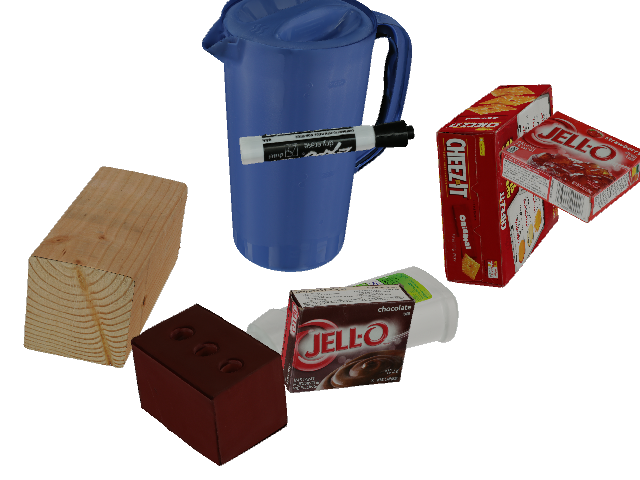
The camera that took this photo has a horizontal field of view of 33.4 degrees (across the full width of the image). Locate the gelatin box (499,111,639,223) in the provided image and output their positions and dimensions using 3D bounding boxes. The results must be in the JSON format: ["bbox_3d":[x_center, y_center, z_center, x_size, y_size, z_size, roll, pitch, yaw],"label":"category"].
[{"bbox_3d":[0.196,-0.060,0.830,0.073,0.030,0.089,-33,49,-28],"label":"gelatin box"}]

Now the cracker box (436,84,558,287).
[{"bbox_3d":[0.193,-0.066,1.143,0.072,0.164,0.213,3,21,27],"label":"cracker box"}]

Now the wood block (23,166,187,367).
[{"bbox_3d":[-0.190,0.017,0.971,0.090,0.091,0.206,12,25,0],"label":"wood block"}]

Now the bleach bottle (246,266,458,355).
[{"bbox_3d":[0.022,0.097,1.181,0.250,0.068,0.103,-14,32,-26],"label":"bleach bottle"}]

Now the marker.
[{"bbox_3d":[0.005,-0.068,0.737,0.121,0.020,0.020,-7,1,-5],"label":"marker"}]

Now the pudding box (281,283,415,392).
[{"bbox_3d":[0.023,0.087,0.965,0.113,0.090,0.039,-4,31,-22],"label":"pudding box"}]

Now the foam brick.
[{"bbox_3d":[-0.065,0.082,0.618,0.078,0.051,0.052,26,40,38],"label":"foam brick"}]

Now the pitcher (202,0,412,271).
[{"bbox_3d":[-0.014,-0.097,0.967,0.149,0.243,0.144,17,37,18],"label":"pitcher"}]
